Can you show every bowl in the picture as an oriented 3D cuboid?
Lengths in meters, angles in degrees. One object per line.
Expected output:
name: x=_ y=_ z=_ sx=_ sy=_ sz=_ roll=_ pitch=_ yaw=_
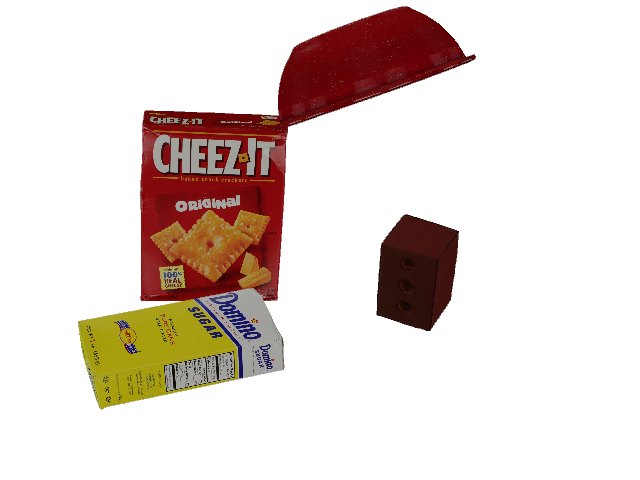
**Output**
bowl: x=0.031 y=-0.134 z=0.802 sx=0.162 sy=0.055 sz=0.162 roll=-20 pitch=7 yaw=2

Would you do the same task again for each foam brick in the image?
foam brick: x=0.084 y=0.028 z=0.921 sx=0.053 sy=0.078 sz=0.051 roll=17 pitch=36 yaw=23

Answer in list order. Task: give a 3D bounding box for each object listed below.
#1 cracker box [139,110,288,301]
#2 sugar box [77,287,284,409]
cracker box: x=-0.125 y=-0.036 z=1.233 sx=0.164 sy=0.214 sz=0.072 roll=1 pitch=22 yaw=-8
sugar box: x=-0.131 y=0.098 z=0.999 sx=0.176 sy=0.048 sz=0.093 roll=-13 pitch=34 yaw=-15
